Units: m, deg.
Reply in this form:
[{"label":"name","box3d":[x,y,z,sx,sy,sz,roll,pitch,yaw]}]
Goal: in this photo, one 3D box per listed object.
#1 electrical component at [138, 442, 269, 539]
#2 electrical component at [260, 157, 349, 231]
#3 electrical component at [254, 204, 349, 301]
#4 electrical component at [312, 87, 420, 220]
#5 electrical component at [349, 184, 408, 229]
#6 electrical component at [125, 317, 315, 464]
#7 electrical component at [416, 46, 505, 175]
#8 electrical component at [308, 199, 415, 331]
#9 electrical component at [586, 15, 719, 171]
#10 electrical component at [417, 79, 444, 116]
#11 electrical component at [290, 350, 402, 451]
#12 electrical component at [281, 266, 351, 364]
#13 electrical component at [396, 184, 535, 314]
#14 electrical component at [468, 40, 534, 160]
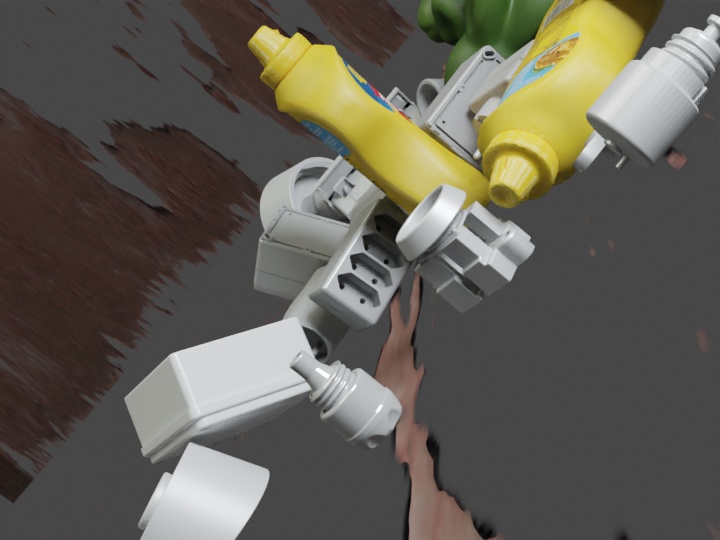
[{"label":"electrical component","box3d":[-0.110,0.166,0.719,0.099,0.064,0.099,-63,3,7]},{"label":"electrical component","box3d":[-0.038,-0.061,1.072,0.060,0.108,0.108,-32,20,47]},{"label":"electrical component","box3d":[-0.034,-0.004,0.903,0.061,0.096,0.061,-63,-13,-55]},{"label":"electrical component","box3d":[0.026,-0.096,1.001,0.121,0.079,0.063,-50,38,3]},{"label":"electrical component","box3d":[0.032,-0.050,0.849,0.080,0.051,0.080,-49,9,11]},{"label":"electrical component","box3d":[-0.100,0.087,0.779,0.109,0.056,0.109,-16,-14,-35]},{"label":"electrical component","box3d":[0.089,-0.118,0.807,0.096,0.062,0.061,-53,9,-14]},{"label":"electrical component","box3d":[0.000,0.000,0.801,0.083,0.047,0.076,-58,11,-19]},{"label":"electrical component","box3d":[0.139,-0.083,0.492,0.078,0.040,0.040,-49,9,5]},{"label":"electrical component","box3d":[0.089,-0.153,0.953,0.065,0.044,0.044,-17,-7,-27]},{"label":"electrical component","box3d":[-0.010,0.065,0.561,0.035,0.061,0.035,-49,9,11]},{"label":"electrical component","box3d":[-0.041,0.045,0.850,0.079,0.043,0.077,-43,12,40]},{"label":"electrical component","box3d":[0.053,-0.014,0.585,0.066,0.055,0.048,-41,14,49]},{"label":"electrical component","box3d":[0.103,-0.107,0.740,0.076,0.047,0.066,-54,9,-18]}]
